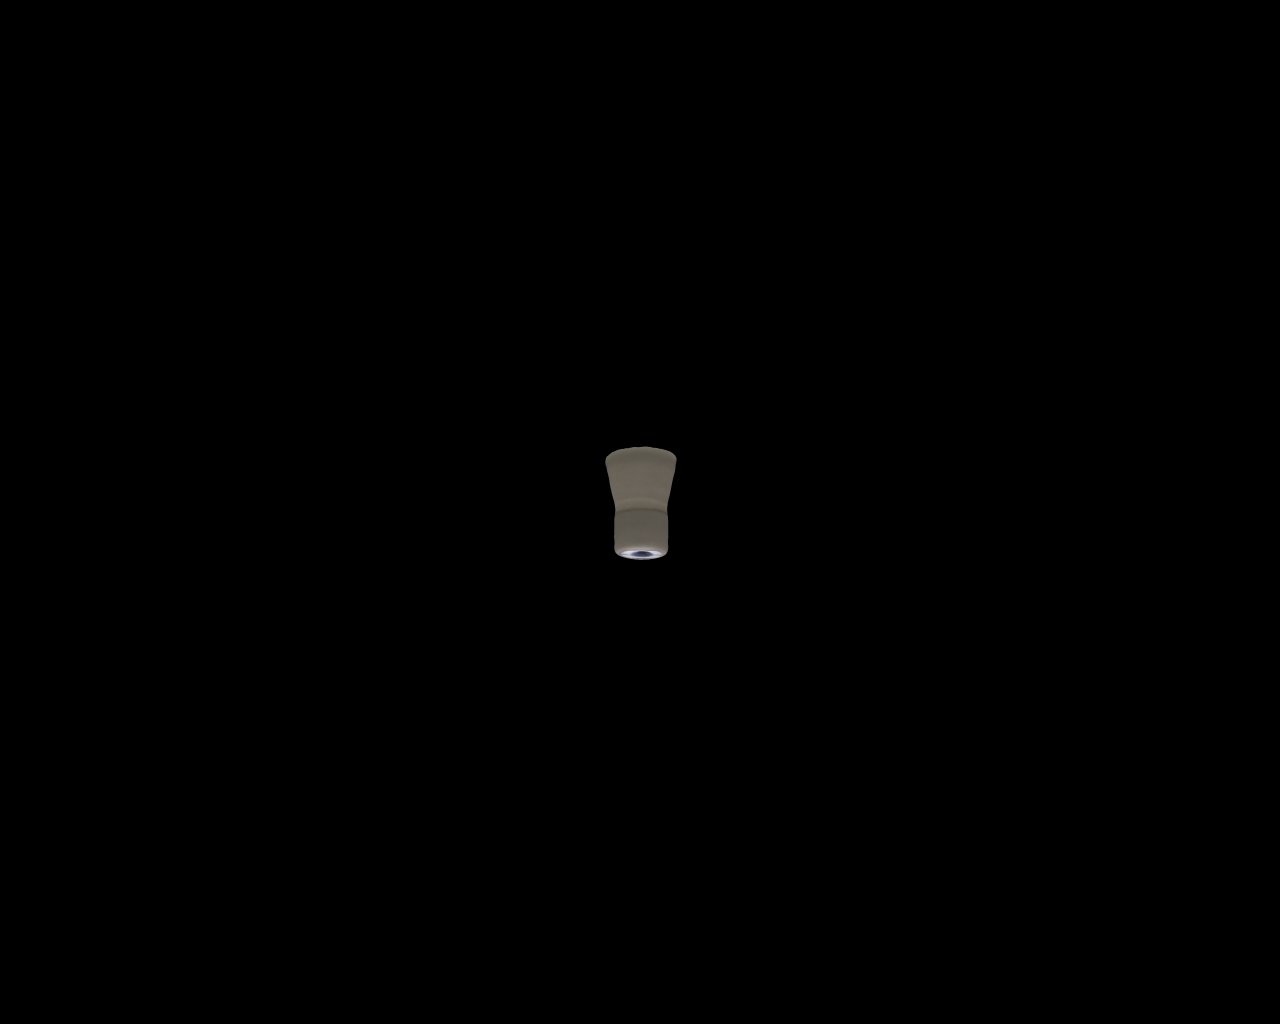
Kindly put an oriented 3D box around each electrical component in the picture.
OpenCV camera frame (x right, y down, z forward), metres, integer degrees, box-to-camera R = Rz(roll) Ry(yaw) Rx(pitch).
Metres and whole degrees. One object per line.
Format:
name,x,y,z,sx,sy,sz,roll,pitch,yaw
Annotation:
electrical component,0.001,-0.003,0.650,0.044,0.065,0.044,0,-15,0
